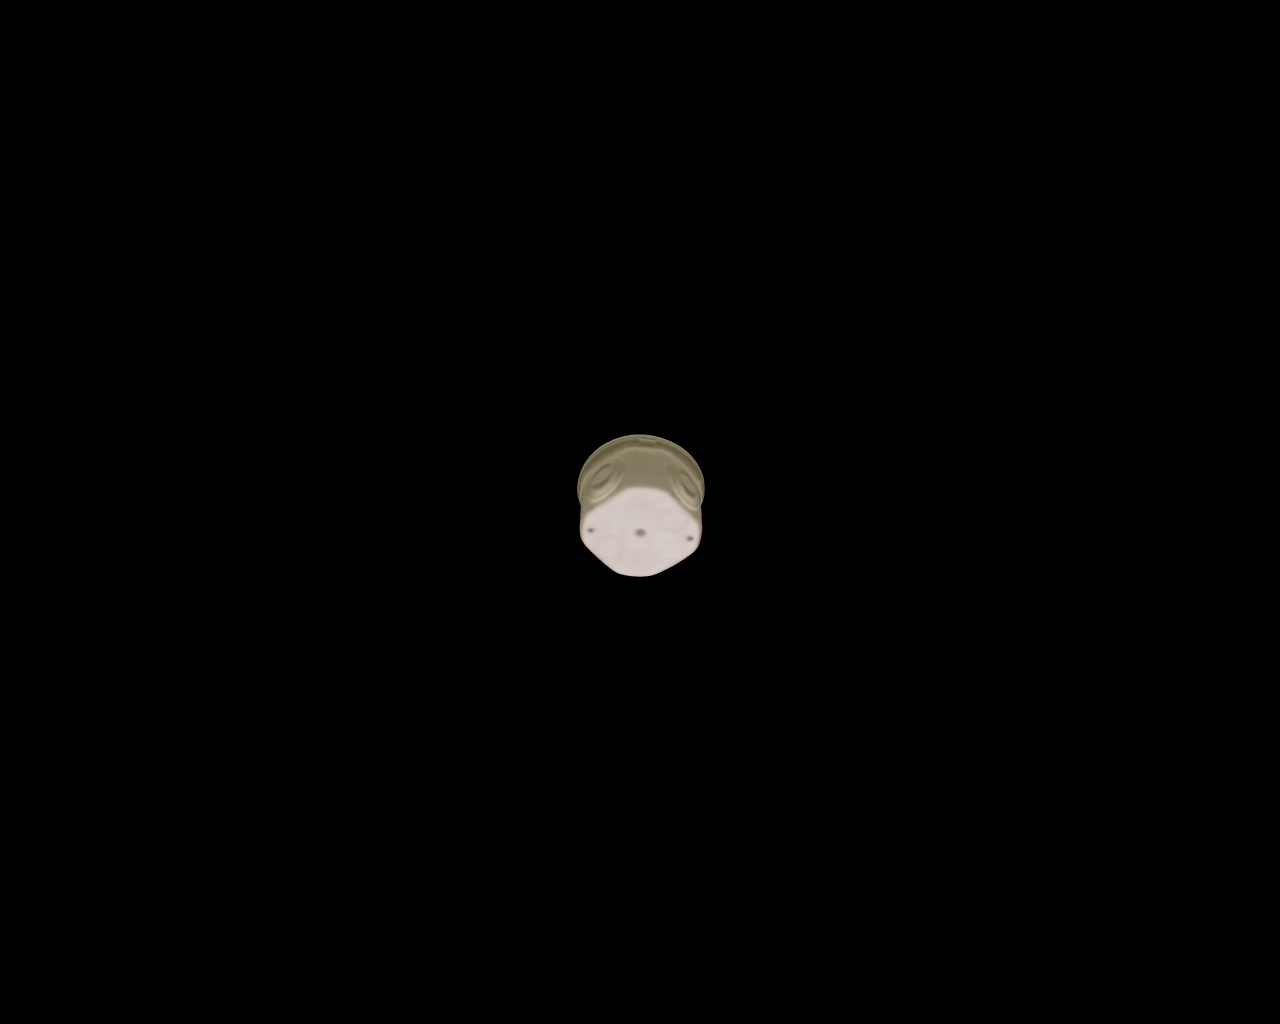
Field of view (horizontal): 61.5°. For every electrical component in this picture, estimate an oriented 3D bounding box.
[{"bbox_3d":[0.001,-0.003,0.650,0.080,0.080,0.051,0,39,0],"label":"electrical component"}]
